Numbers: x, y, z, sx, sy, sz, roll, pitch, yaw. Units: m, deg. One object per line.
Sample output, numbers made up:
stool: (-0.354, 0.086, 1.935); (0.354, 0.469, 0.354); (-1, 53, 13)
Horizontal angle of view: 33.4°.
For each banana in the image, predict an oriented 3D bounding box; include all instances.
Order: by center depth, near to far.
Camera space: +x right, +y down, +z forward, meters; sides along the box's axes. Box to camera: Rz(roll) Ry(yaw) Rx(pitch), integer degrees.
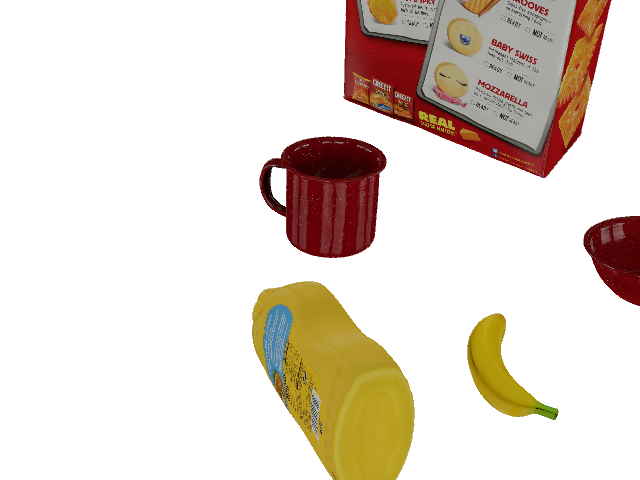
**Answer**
banana: (0.195, 0.138, 1.171); (0.069, 0.037, 0.198); (11, 27, -15)

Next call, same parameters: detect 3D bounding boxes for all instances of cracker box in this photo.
cracker box: (0.102, -0.165, 0.693); (0.164, 0.214, 0.072); (25, 49, 24)

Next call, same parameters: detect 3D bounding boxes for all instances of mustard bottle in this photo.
mustard bottle: (-0.003, 0.083, 0.734); (0.058, 0.096, 0.192); (-10, 28, -21)

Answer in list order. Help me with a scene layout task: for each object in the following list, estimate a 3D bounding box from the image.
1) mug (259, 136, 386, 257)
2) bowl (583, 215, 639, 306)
mug: (-0.001, -0.040, 0.956); (0.117, 0.081, 0.093); (12, 31, 17)
bowl: (0.365, 0.029, 1.158); (0.162, 0.055, 0.162); (0, 26, 0)
